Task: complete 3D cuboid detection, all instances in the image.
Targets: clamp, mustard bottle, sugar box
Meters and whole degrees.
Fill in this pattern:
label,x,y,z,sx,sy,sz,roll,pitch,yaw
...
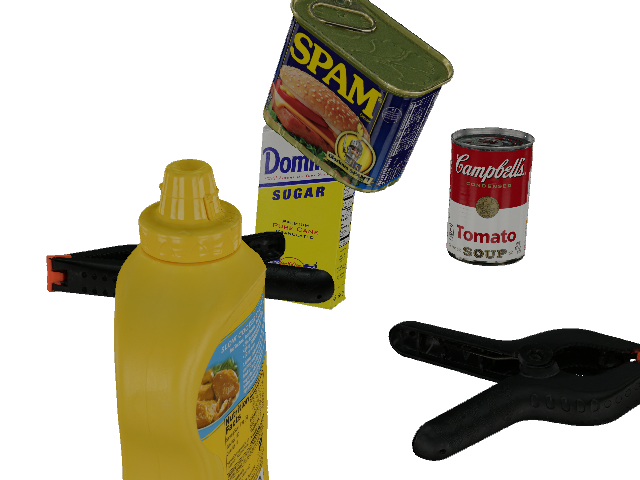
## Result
label,x,y,z,sx,sy,sz,roll,pitch,yaw
clamp,-0.099,0.023,0.815,0.209,0.036,0.165,-3,12,-22
mustard bottle,-0.053,0.058,0.455,0.058,0.192,0.096,9,26,16
clamp,0.126,0.091,0.653,0.171,0.039,0.120,-1,37,6
sugar box,-0.016,-0.026,1.071,0.093,0.176,0.048,9,16,19

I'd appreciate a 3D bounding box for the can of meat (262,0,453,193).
label,x,y,z,sx,sy,sz,roll,pitch,yaw
can of meat,0.018,-0.090,0.644,0.102,0.084,0.057,41,45,20

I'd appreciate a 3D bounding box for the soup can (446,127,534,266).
label,x,y,z,sx,sy,sz,roll,pitch,yaw
soup can,0.140,-0.037,0.890,0.068,0.102,0.068,0,19,0
